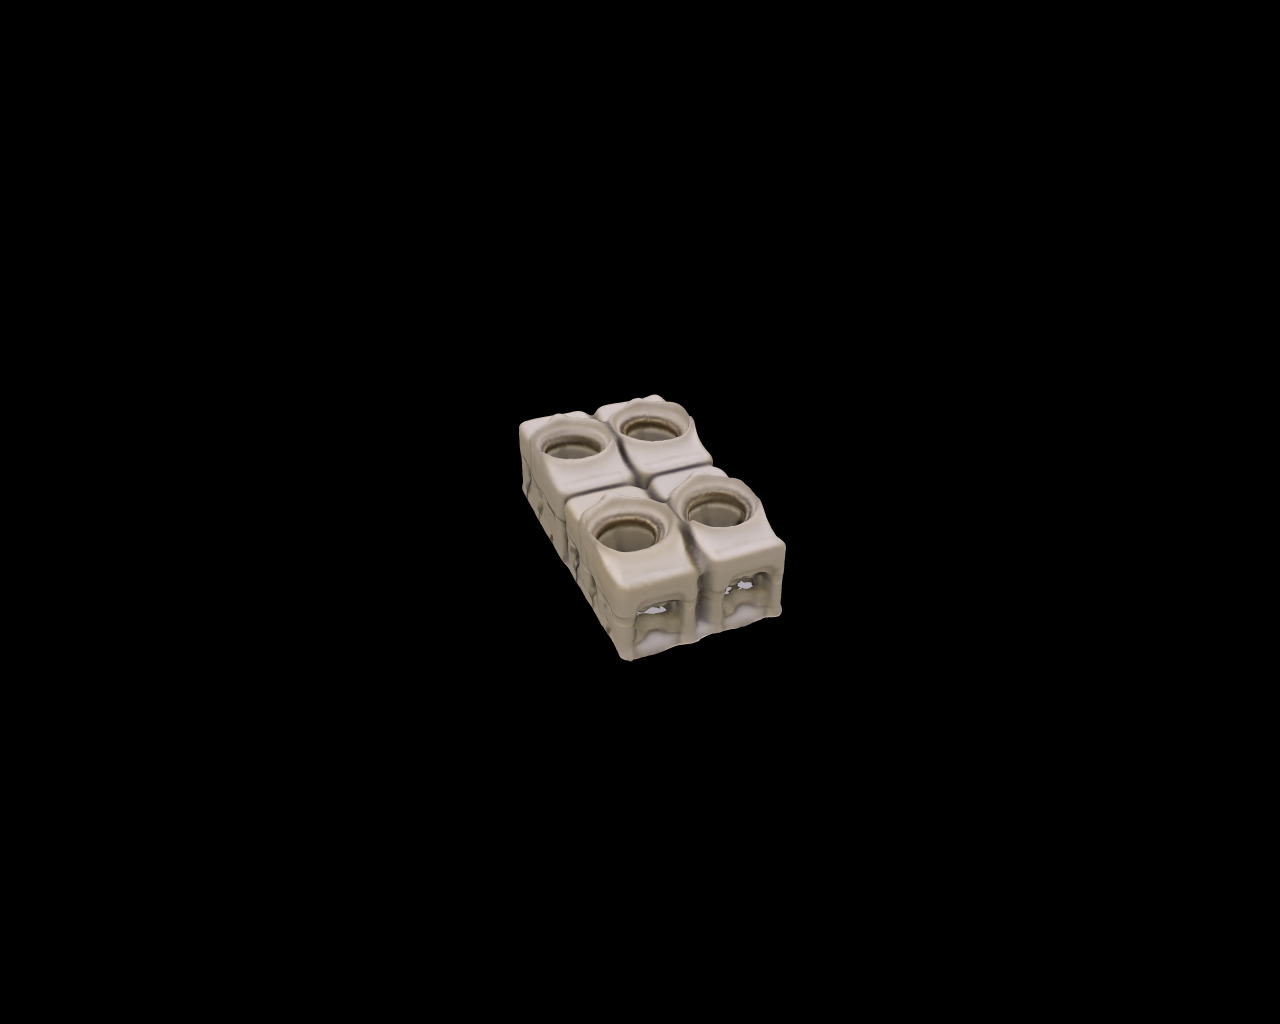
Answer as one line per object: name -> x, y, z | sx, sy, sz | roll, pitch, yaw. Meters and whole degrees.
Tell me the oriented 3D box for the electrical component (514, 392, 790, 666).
electrical component -> 0.001, -0.003, 0.650 | 0.105, 0.060, 0.186 | -13, 38, -18
